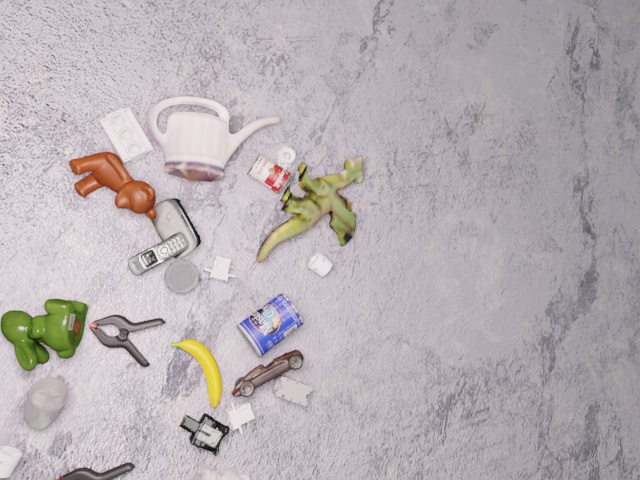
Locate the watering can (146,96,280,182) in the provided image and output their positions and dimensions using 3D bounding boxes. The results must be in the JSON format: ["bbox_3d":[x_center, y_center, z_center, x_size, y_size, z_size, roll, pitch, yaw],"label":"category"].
[{"bbox_3d":[-0.278,-0.261,1.357,0.347,0.226,0.103,5,-9,-17],"label":"watering can"}]

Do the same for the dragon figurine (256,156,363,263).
[{"bbox_3d":[0.004,-0.072,1.427,0.241,0.415,0.122,31,-16,-20],"label":"dragon figurine"}]

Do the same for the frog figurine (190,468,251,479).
[{"bbox_3d":[-0.246,0.612,1.245,0.121,0.138,0.161,-35,-6,34],"label":"frog figurine"}]
